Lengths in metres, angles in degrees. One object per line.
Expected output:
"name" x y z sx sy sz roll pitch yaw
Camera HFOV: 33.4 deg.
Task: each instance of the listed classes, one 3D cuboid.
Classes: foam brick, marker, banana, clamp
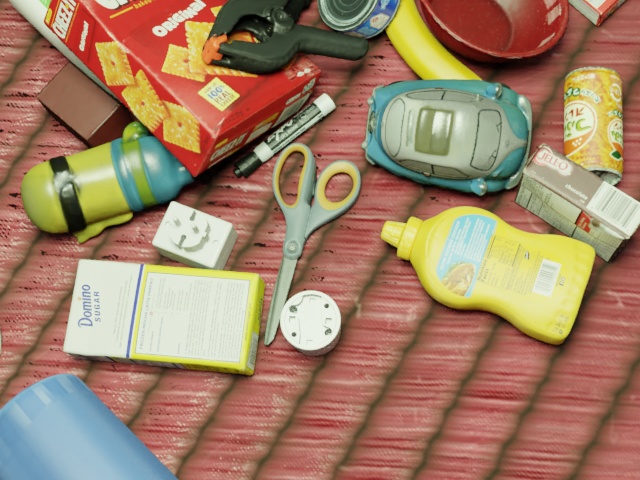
"foam brick" -0.235 -0.130 1.070 0.078 0.053 0.051 40 81 14
"marker" -0.037 -0.102 1.062 0.121 0.020 0.020 -39 74 -6
"banana" 0.105 -0.208 1.070 0.069 0.037 0.198 -23 73 0
"clamp" -0.044 -0.209 1.003 0.171 0.039 0.120 -17 65 -37

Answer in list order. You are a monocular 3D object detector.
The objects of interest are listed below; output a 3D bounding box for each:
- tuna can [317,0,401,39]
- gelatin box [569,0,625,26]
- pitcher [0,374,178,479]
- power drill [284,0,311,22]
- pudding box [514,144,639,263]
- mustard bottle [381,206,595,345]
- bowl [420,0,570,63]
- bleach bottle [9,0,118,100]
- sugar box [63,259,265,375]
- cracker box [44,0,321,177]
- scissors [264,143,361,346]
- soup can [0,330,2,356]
"tuna can" 0.038 -0.246 1.065 0.086 0.033 0.086 -6 82 41
"gelatin box" 0.274 -0.272 1.076 0.073 0.030 0.089 -44 74 -7
"pitcher" -0.188 0.242 0.927 0.149 0.145 0.243 -39 70 -19
"power drill" -0.079 -0.308 1.107 0.188 0.057 0.184 24 73 8
"pudding box" 0.236 -0.033 0.979 0.113 0.090 0.039 36 81 13
"mustard bottle" 0.148 0.021 0.988 0.192 0.058 0.096 20 76 10
"bowl" 0.159 -0.230 1.045 0.162 0.055 0.162 7 61 -13
"bleach bottle" -0.200 -0.203 1.085 0.251 0.068 0.102 41 77 12
"sugar box" -0.146 0.073 1.008 0.176 0.048 0.093 5 74 10
"cracker box" -0.127 -0.184 1.016 0.214 0.072 0.163 46 49 7
"scissors" -0.007 0.001 1.030 0.096 0.016 0.202 -2 74 5
"soup can" -0.363 0.099 1.008 0.102 0.068 0.068 2 74 6
